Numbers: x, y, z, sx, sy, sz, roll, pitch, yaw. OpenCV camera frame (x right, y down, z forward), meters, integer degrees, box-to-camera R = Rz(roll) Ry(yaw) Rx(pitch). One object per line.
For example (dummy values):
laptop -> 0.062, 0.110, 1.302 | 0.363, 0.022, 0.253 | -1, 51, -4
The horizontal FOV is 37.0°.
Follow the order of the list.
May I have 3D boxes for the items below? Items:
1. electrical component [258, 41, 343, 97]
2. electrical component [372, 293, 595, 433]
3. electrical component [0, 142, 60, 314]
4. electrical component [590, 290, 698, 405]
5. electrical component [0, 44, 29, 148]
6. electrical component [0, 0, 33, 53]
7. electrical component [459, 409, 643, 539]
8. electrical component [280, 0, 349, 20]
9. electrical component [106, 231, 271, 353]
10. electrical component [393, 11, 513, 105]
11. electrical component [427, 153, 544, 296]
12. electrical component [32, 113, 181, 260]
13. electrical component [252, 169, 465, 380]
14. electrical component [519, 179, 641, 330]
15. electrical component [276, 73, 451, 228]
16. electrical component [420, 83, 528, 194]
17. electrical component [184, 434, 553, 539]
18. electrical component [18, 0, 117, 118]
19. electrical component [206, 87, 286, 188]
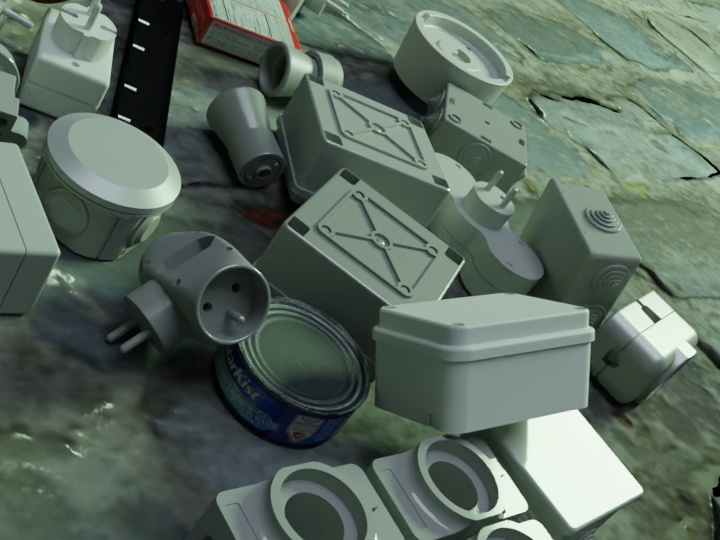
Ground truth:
electrical component -> -0.047, -0.156, 0.865 | 0.055, 0.045, 0.045 | 7, 42, -38
electrical component -> 0.071, 0.050, 0.616 | 0.113, 0.057, 0.078 | -5, 10, -36
electrical component -> -0.205, -0.024, 0.543 | 0.076, 0.047, 0.083 | 3, 45, -42
electrical component -> 0.216, 0.061, 0.825 | 0.059, 0.053, 0.095 | 47, 34, 17
electrical component -> -0.226, -0.103, 0.628 | 0.066, 0.048, 0.055 | 17, 44, -28
electrical component -> -0.237, -0.160, 0.654 | 0.076, 0.083, 0.047 | 29, 33, -12
electrical component -> 0.108, 0.123, 0.648 | 0.100, 0.048, 0.099 | -9, 53, -48
electrical component -> -0.044, -0.261, 0.996 | 0.074, 0.052, 0.138 | 33, 32, -6
electrical component -> -0.099, 0.018, 0.579 | 0.079, 0.043, 0.077 | -35, 31, -21
electrical component -> 0.082, -0.186, 1.011 | 0.108, 0.060, 0.108 | 25, 34, -18
electrical component -> 0.093, -0.042, 0.823 | 0.052, 0.073, 0.138 | -4, 49, -46
electrical component -> -0.149, -0.049, 0.625 | 0.080, 0.051, 0.080 | 25, 34, -18
electrical component -> 0.000, 0.000, 0.697 | 0.109, 0.056, 0.108 | 37, 32, 2
electrical component -> 0.163, -0.008, 0.824 | 0.048, 0.099, 0.099 | 5, 42, -21
electrical component -> 0.000, -0.083, 0.797 | 0.109, 0.056, 0.108 | 20, 30, -24
electrical component -> 0.099, -0.111, 0.940 | 0.100, 0.048, 0.099 | 28, 31, -10
electrical component -> 0.017, 0.147, 0.520 | 0.186, 0.060, 0.105 | -2, 48, -45
electrical component -> -0.182, -0.145, 0.693 | 0.047, 0.076, 0.065 | 20, 35, -24
electrical component -> -0.078, -0.091, 0.757 | 0.044, 0.044, 0.065 | 5, 49, -40
